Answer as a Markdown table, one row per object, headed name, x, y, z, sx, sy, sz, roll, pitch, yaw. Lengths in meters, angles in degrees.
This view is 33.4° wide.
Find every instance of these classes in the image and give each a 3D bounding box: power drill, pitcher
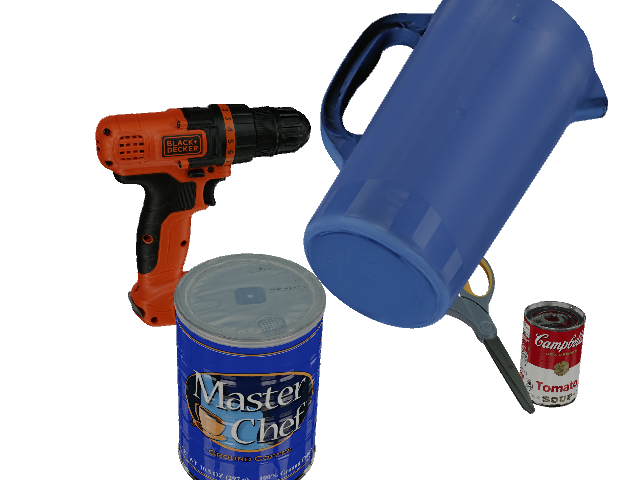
| name | x | y | z | sx | sy | sz | roll | pitch | yaw |
| --- | --- | --- | --- | --- | --- | --- | --- | --- | --- |
| power drill | -0.098 | -0.025 | 0.922 | 0.184 | 0.188 | 0.057 | -5 | 19 | -18 |
| pitcher | 0.080 | -0.064 | 0.755 | 0.149 | 0.242 | 0.145 | -9 | -51 | 50 |

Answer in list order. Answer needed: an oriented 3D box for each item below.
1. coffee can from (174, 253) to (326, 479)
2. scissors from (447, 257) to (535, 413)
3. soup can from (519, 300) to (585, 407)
| name | x | y | z | sx | sy | sz | roll | pitch | yaw |
| --- | --- | --- | --- | --- | --- | --- | --- | --- | --- |
| coffee can | -0.051 | 0.095 | 0.755 | 0.103 | 0.140 | 0.103 | 2 | 32 | -2 |
| scissors | 0.135 | 0.080 | 1.000 | 0.096 | 0.016 | 0.201 | -1 | 44 | -3 |
| soup can | 0.261 | 0.129 | 1.211 | 0.068 | 0.102 | 0.068 | 0 | 23 | 0 |
